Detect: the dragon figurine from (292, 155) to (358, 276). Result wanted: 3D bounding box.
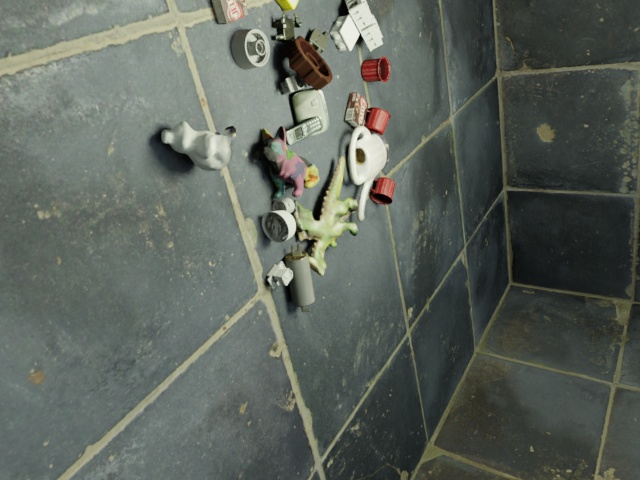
[{"bbox_3d":[0.005,-0.087,1.730,0.243,0.122,0.411,-1,87,-47],"label":"dragon figurine"}]

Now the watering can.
[{"bbox_3d":[0.174,-0.263,1.929,0.228,0.104,0.342,-35,125,-48],"label":"watering can"}]

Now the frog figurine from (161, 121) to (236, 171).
[{"bbox_3d":[-0.295,-0.223,1.239,0.160,0.138,0.121,-10,109,-38],"label":"frog figurine"}]
